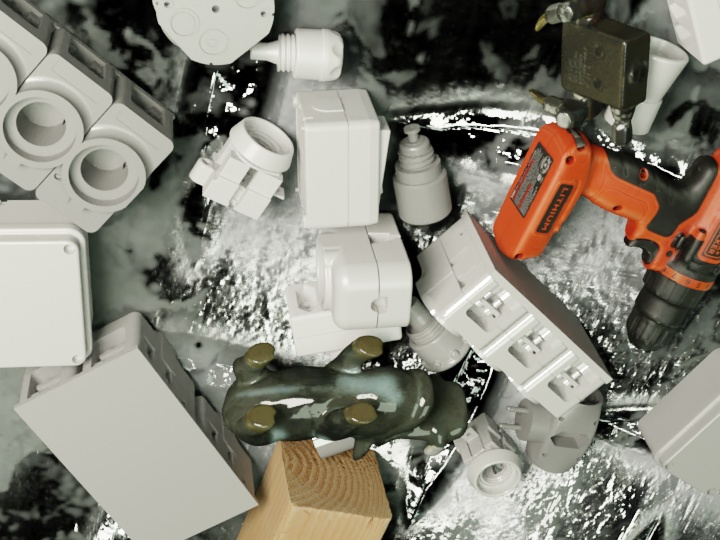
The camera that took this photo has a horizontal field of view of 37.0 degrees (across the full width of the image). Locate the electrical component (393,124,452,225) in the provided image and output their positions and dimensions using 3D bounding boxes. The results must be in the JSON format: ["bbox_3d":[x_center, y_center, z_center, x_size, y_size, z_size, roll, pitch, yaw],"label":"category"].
[{"bbox_3d":[0.044,-0.069,0.787,0.040,0.040,0.078,-13,123,-2],"label":"electrical component"}]

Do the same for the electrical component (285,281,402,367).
[{"bbox_3d":[-0.011,0.048,0.847,0.083,0.047,0.075,-10,123,-4],"label":"electrical component"}]

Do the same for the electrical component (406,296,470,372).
[{"bbox_3d":[0.057,0.048,0.862,0.048,0.048,0.062,-36,114,12],"label":"electrical component"}]

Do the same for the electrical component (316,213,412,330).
[{"bbox_3d":[0.000,0.000,0.790,0.059,0.095,0.053,-3,122,-8],"label":"electrical component"}]

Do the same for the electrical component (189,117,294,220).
[{"bbox_3d":[-0.078,-0.074,0.760,0.066,0.048,0.055,24,122,-23],"label":"electrical component"}]

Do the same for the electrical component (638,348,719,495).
[{"bbox_3d":[0.316,0.136,0.956,0.078,0.057,0.113,31,112,-26],"label":"electrical component"}]

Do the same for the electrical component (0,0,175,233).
[{"bbox_3d":[-0.208,-0.105,0.707,0.150,0.061,0.089,38,109,-28],"label":"electrical component"}]

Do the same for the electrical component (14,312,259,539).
[{"bbox_3d":[-0.174,0.132,0.862,0.105,0.060,0.186,-26,123,6],"label":"electrical component"}]

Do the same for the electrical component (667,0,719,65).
[{"bbox_3d":[0.258,-0.193,0.745,0.077,0.047,0.065,-24,123,5],"label":"electrical component"}]

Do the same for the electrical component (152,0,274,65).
[{"bbox_3d":[-0.094,-0.175,0.690,0.080,0.051,0.080,-5,122,-7],"label":"electrical component"}]

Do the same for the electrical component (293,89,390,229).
[{"bbox_3d":[-0.013,-0.073,0.762,0.061,0.061,0.096,-4,122,-8],"label":"electrical component"}]

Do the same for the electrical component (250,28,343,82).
[{"bbox_3d":[-0.043,-0.146,0.727,0.061,0.035,0.035,2,121,-9],"label":"electrical component"}]

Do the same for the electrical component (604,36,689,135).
[{"bbox_3d":[0.204,-0.131,0.778,0.044,0.044,0.065,7,125,-15],"label":"electrical component"}]

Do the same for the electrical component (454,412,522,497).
[{"bbox_3d":[0.113,0.163,0.937,0.048,0.055,0.066,-38,120,14],"label":"electrical component"}]

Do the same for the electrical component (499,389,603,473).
[{"bbox_3d":[0.160,0.132,0.933,0.079,0.043,0.077,9,120,-15],"label":"electrical component"}]

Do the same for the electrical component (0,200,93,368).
[{"bbox_3d":[-0.235,0.011,0.777,0.078,0.057,0.113,-1,122,-10],"label":"electrical component"}]

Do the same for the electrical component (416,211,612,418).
[{"bbox_3d":[0.116,0.039,0.839,0.062,0.089,0.150,-41,120,15],"label":"electrical component"}]
